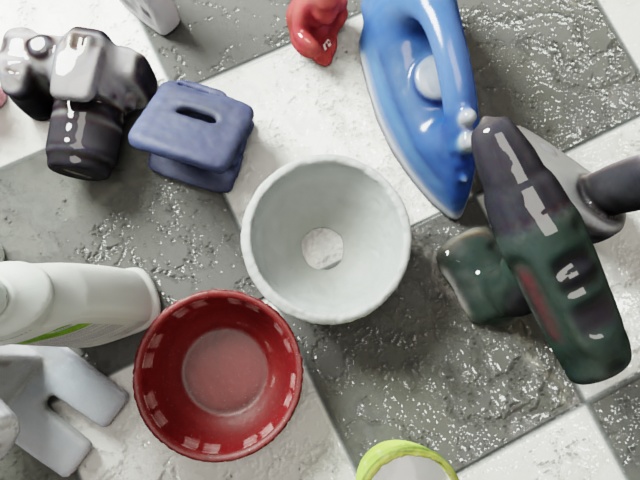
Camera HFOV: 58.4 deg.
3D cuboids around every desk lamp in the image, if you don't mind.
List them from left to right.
[{"bbox_3d":[-0.292,0.118,0.479,0.203,0.213,0.118,34,81,3],"label":"desk lamp"}]

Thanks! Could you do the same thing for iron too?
[{"bbox_3d":[0.122,-0.157,0.582,0.118,0.141,0.258,-14,82,-5],"label":"iron"}]

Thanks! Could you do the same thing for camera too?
[{"bbox_3d":[-0.252,-0.137,0.579,0.143,0.101,0.137,7,81,-2],"label":"camera"}]

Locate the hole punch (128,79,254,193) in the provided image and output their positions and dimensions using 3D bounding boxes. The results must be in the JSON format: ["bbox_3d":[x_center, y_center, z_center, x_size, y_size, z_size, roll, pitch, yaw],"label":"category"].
[{"bbox_3d":[-0.129,-0.114,0.587,0.108,0.091,0.101,17,80,0],"label":"hole punch"}]

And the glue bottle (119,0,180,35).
[{"bbox_3d":[-0.188,-0.276,0.568,0.078,0.173,0.037,40,81,4],"label":"glue bottle"}]

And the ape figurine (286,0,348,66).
[{"bbox_3d":[-0.001,-0.243,0.614,0.078,0.092,0.076,-37,84,-8],"label":"ape figurine"}]

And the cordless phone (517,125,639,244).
[{"bbox_3d":[0.252,-0.068,0.553,0.147,0.185,0.094,33,81,3],"label":"cordless phone"}]

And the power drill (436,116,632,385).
[{"bbox_3d":[0.178,0.018,0.523,0.075,0.208,0.229,-29,83,-7],"label":"power drill"}]

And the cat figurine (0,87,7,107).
[{"bbox_3d":[-0.380,-0.158,0.567,0.067,0.117,0.128,29,81,2],"label":"cat figurine"}]

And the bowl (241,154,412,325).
[{"bbox_3d":[0.005,0.002,0.584,0.167,0.074,0.167,1,81,-3],"label":"bowl"}]
